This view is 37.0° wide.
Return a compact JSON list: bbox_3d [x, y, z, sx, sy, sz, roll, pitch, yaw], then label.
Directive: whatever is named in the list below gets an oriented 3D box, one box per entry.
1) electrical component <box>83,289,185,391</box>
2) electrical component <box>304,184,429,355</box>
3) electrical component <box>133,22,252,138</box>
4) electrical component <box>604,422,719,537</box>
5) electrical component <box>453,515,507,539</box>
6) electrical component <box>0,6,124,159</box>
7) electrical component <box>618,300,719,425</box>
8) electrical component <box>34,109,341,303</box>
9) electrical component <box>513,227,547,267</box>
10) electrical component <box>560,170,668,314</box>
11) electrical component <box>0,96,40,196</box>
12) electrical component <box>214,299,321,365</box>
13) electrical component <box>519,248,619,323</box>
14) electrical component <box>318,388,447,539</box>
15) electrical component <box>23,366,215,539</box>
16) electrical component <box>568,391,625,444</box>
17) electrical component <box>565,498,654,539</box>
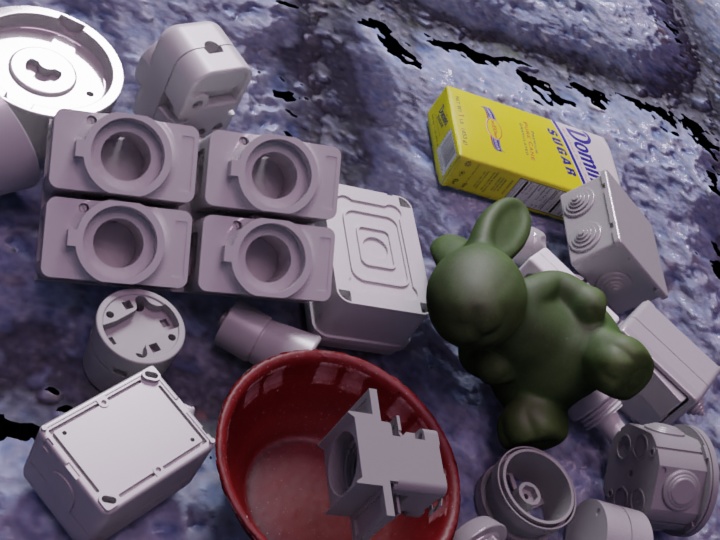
[{"bbox_3d":[-0.142,0.047,0.669,0.055,0.047,0.055,16,47,-18],"label":"electrical component"},{"bbox_3d":[0.000,0.000,0.787,0.078,0.057,0.113,10,49,-24],"label":"electrical component"},{"bbox_3d":[-0.128,-0.135,0.798,0.054,0.095,0.059,-19,65,-40],"label":"electrical component"},{"bbox_3d":[0.216,0.149,0.774,0.051,0.080,0.080,10,49,-16],"label":"electrical component"},{"bbox_3d":[0.084,0.189,0.676,0.055,0.048,0.066,46,-1,37],"label":"electrical component"},{"bbox_3d":[-0.227,-0.126,0.757,0.108,0.060,0.108,16,47,-18],"label":"electrical component"},{"bbox_3d":[0.232,0.085,0.850,0.096,0.061,0.061,45,45,10],"label":"electrical component"},{"bbox_3d":[-0.110,-0.038,0.705,0.186,0.060,0.105,6,86,-21],"label":"electrical component"},{"bbox_3d":[0.123,-0.023,0.897,0.061,0.035,0.035,12,48,-19],"label":"electrical component"},{"bbox_3d":[0.215,-0.022,0.917,0.100,0.048,0.099,41,34,-36],"label":"electrical component"},{"bbox_3d":[-0.255,-0.089,0.685,0.064,0.099,0.099,-29,71,-36],"label":"electrical component"},{"bbox_3d":[-0.064,0.048,0.720,0.065,0.044,0.044,30,44,1],"label":"electrical component"},{"bbox_3d":[0.166,0.025,0.873,0.083,0.047,0.076,45,31,11],"label":"electrical component"},{"bbox_3d":[0.014,0.116,0.627,0.064,0.042,0.081,12,49,-24],"label":"electrical component"},{"bbox_3d":[-0.134,0.106,0.615,0.061,0.061,0.096,47,45,13],"label":"electrical component"},{"bbox_3d":[0.179,0.102,0.817,0.048,0.048,0.062,-27,77,-42],"label":"electrical component"},{"bbox_3d":[0.153,0.213,0.700,0.074,0.052,0.138,18,47,-17],"label":"electrical component"}]
